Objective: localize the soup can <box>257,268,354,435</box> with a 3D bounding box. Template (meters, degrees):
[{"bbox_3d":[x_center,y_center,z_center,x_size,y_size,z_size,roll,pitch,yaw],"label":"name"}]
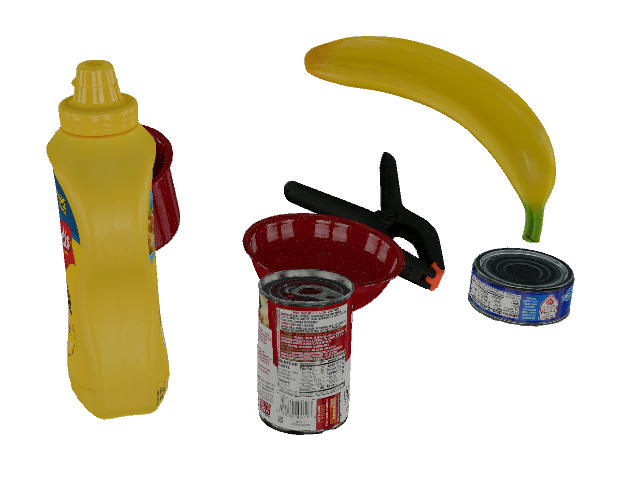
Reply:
[{"bbox_3d":[-0.011,0.079,0.764,0.068,0.102,0.068,1,18,-1],"label":"soup can"}]

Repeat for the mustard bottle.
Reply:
[{"bbox_3d":[-0.117,-0.004,0.589,0.058,0.192,0.096,-5,26,-13],"label":"mustard bottle"}]

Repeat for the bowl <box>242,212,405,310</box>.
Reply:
[{"bbox_3d":[0.000,0.030,1.061,0.162,0.055,0.162,7,26,-3],"label":"bowl"}]

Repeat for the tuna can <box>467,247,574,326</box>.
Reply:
[{"bbox_3d":[0.168,0.037,0.893,0.086,0.034,0.086,3,23,-1],"label":"tuna can"}]

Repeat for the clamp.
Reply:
[{"bbox_3d":[0.065,-0.020,1.250,0.164,0.036,0.210,-14,51,-28],"label":"clamp"}]

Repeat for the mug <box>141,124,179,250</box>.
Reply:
[{"bbox_3d":[-0.170,-0.047,0.918,0.093,0.081,0.117,-20,48,-13],"label":"mug"}]

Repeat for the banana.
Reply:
[{"bbox_3d":[0.079,-0.084,0.679,0.198,0.069,0.037,40,-2,17],"label":"banana"}]
